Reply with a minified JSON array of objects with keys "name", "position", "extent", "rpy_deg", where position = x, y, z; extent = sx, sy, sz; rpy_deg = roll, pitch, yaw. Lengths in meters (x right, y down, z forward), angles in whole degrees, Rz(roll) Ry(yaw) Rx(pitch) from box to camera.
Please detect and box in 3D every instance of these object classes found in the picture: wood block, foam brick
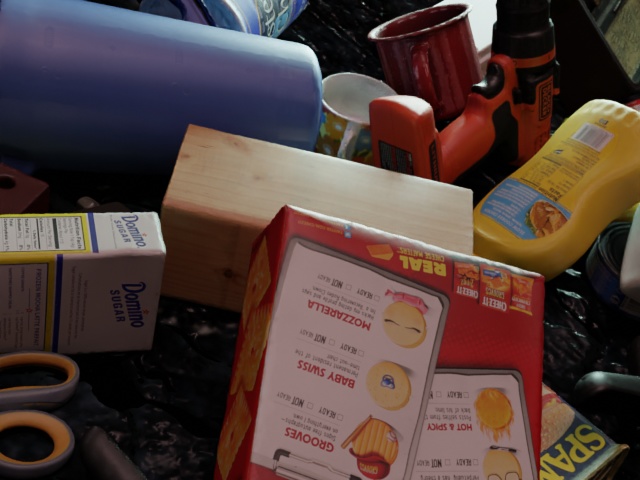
[{"name":"wood block","position":[-0.005,0.001,0.744],"extent":[0.206,0.091,0.090],"rpy_deg":[13,42,-4]},{"name":"foam brick","position":[-0.224,-0.009,0.717],"extent":[0.053,0.051,0.078],"rpy_deg":[23,42,7]}]

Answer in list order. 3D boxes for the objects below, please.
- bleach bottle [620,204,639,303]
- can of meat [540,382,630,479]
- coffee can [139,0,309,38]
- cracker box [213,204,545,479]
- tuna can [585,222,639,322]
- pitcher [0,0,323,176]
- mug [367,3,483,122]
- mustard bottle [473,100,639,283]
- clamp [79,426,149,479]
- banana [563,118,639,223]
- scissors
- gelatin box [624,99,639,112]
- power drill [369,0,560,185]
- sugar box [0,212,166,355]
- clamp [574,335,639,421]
[{"name":"bleach bottle","position":[0.346,0.053,0.785],"extent":[0.250,0.068,0.102],"rpy_deg":[29,58,-7]},{"name":"can of meat","position":[0.127,0.137,0.664],"extent":[0.101,0.057,0.084],"rpy_deg":[-26,54,-37]},{"name":"coffee can","position":[-0.081,-0.205,0.933],"extent":[0.103,0.103,0.140],"rpy_deg":[24,42,9]},{"name":"cracker box","position":[0.032,0.105,0.577],"extent":[0.164,0.072,0.213],"rpy_deg":[15,64,-16]},{"name":"tuna can","position":[0.253,0.025,0.838],"extent":[0.086,0.034,0.086],"rpy_deg":[9,42,-8]},{"name":"pitcher","position":[-0.126,-0.119,0.803],"extent":[0.242,0.149,0.145],"rpy_deg":[5,33,-17]},{"name":"mug","position":[0.095,-0.147,0.913],"extent":[0.093,0.081,0.117],"rpy_deg":[-13,21,13]},{"name":"mustard bottle","position":[0.168,-0.020,0.794],"extent":[0.191,0.058,0.096],"rpy_deg":[-42,37,-5]},{"name":"clamp","position":[-0.056,0.166,0.590],"extent":[0.120,0.039,0.171],"rpy_deg":[-12,54,-21]},{"name":"banana","position":[0.252,-0.054,0.900],"extent":[0.069,0.037,0.197],"rpy_deg":[4,25,0]},{"name":"scissors","position":[-0.230,0.113,0.611],"extent":[0.201,0.016,0.096],"rpy_deg":[-14,50,-28]},{"name":"gelatin box","position":[0.307,-0.090,0.981],"extent":[0.073,0.030,0.089],"rpy_deg":[-18,53,-33]},{"name":"power drill","position":[0.122,-0.113,0.851],"extent":[0.187,0.184,0.057],"rpy_deg":[-33,40,-31]},{"name":"sugar box","position":[-0.188,0.029,0.656],"extent":[0.176,0.093,0.048],"rpy_deg":[-3,44,-21]},{"name":"clamp","position":[0.237,0.125,0.693],"extent":[0.164,0.036,0.209],"rpy_deg":[56,28,2]}]
